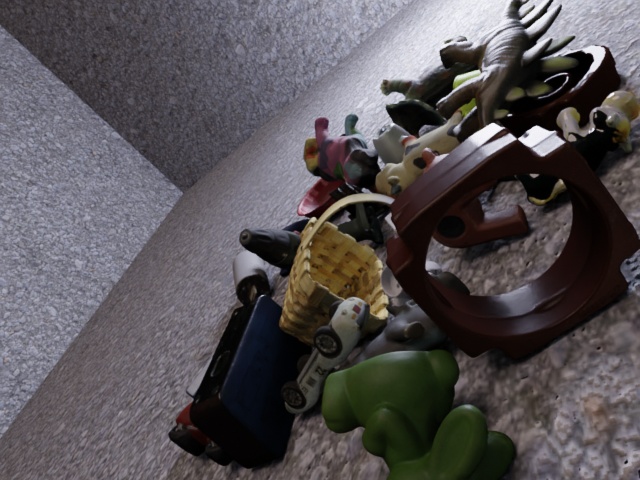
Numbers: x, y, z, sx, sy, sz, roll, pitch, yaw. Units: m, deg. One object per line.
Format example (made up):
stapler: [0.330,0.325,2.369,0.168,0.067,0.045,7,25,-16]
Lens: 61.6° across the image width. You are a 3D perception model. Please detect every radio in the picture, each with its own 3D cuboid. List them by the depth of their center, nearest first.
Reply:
radio: [-0.094,0.198,0.796,0.073,0.131,0.230,-32,24,29]

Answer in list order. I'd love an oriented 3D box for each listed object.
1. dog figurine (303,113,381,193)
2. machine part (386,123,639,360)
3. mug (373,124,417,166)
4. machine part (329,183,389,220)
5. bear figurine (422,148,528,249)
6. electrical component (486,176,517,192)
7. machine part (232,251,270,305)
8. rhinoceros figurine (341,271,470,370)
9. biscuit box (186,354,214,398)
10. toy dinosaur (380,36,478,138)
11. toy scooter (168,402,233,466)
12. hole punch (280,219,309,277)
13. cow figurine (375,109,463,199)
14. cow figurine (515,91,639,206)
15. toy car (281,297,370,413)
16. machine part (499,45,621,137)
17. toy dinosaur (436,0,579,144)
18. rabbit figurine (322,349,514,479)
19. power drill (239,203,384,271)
dog figurine: [0.054,-0.146,1.110,0.219,0.108,0.191,68,150,30]
machine part: [0.183,0.003,0.535,0.201,0.201,0.087,-40,18,15]
mug: [0.161,-0.178,1.064,0.081,0.107,0.110,-52,19,-15]
machine part: [0.075,-0.066,1.000,0.084,0.138,0.039,-32,60,22]
bear figurine: [0.209,-0.074,0.767,0.132,0.120,0.196,-28,21,31]
electrical component: [0.286,-0.110,0.814,0.094,0.021,0.063,-49,21,-13]
machine part: [-0.158,0.084,1.220,0.079,0.079,0.243,-44,19,4]
rhinoceros figurine: [0.109,0.121,0.652,0.190,0.073,0.112,-47,9,0]
biscuit box: [-0.153,0.214,0.981,0.202,0.062,0.059,-53,21,-21]
toy dinosaur: [0.276,-0.346,1.170,0.405,0.131,0.192,-40,32,1]
toy scooter: [-0.158,0.277,0.852,0.184,0.075,0.135,-13,37,50]
hole punch: [-0.062,0.002,1.182,0.142,0.092,0.116,-33,19,39]
cow figurine: [0.185,-0.131,0.946,0.195,0.085,0.127,-28,38,27]
cow figurine: [0.327,-0.115,0.676,0.167,0.068,0.098,-38,27,27]
toy car: [0.005,0.158,0.720,0.201,0.056,0.073,-63,-6,33]
machine part: [0.366,-0.224,0.831,0.179,0.056,0.179,-37,22,18]
toy dinosaur: [0.301,-0.296,0.867,0.199,0.105,0.471,-17,43,35]
rabbit figurine: [0.096,0.200,0.502,0.159,0.121,0.170,-26,45,26]
power drill: [-0.002,-0.003,0.944,0.207,0.231,0.086,-27,64,15]
